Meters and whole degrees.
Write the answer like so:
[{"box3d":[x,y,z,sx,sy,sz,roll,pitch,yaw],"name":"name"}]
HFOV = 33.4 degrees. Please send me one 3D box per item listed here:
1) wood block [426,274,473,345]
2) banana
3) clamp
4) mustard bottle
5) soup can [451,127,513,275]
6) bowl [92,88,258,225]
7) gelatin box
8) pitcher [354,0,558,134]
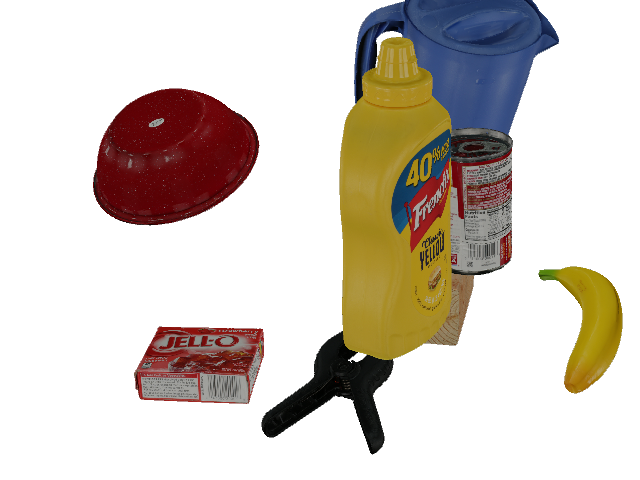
[{"box3d":[0.178,0.072,1.621,0.091,0.090,0.206,3,22,13],"name":"wood block"},{"box3d":[0.258,0.077,1.030,0.070,0.037,0.197,-29,23,18],"name":"banana"},{"box3d":[0.032,0.141,1.040,0.120,0.039,0.171,16,46,25],"name":"clamp"},{"box3d":[0.047,-0.029,0.653,0.058,0.192,0.096,15,32,30],"name":"mustard bottle"},{"box3d":[0.121,-0.031,0.857,0.068,0.102,0.068,-4,25,2],"name":"soup can"},{"box3d":[-0.141,-0.089,0.974,0.162,0.162,0.055,0,-43,19],"name":"bowl"},{"box3d":[-0.093,0.096,0.839,0.089,0.030,0.073,1,23,7],"name":"gelatin box"},{"box3d":[0.123,-0.134,1.074,0.144,0.243,0.149,-32,57,-32],"name":"pitcher"}]
